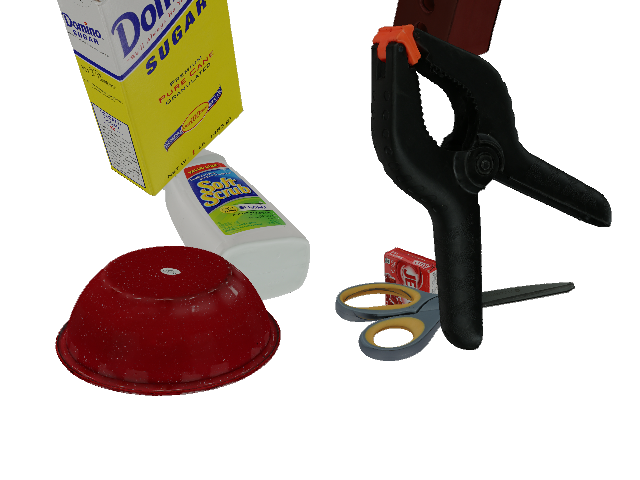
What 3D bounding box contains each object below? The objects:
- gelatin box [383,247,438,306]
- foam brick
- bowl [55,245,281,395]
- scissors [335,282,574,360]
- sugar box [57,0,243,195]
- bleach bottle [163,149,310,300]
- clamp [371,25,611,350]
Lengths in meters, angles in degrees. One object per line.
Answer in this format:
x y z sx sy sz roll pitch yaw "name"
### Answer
0.116 0.061 1.334 0.073 0.089 0.030 22 36 40 "gelatin box"
0.090 -0.168 0.732 0.051 0.078 0.053 -25 51 -35 "foam brick"
-0.108 0.046 0.763 0.162 0.055 0.162 1 23 -1 "bowl"
0.112 0.063 0.868 0.202 0.016 0.096 1 37 2 "scissors"
-0.096 -0.114 0.633 0.048 0.093 0.176 33 -25 19 "sugar box"
-0.110 -0.032 1.054 0.102 0.068 0.251 -9 34 -29 "bleach bottle"
0.072 -0.029 0.553 0.171 0.120 0.039 47 -20 -20 "clamp"
